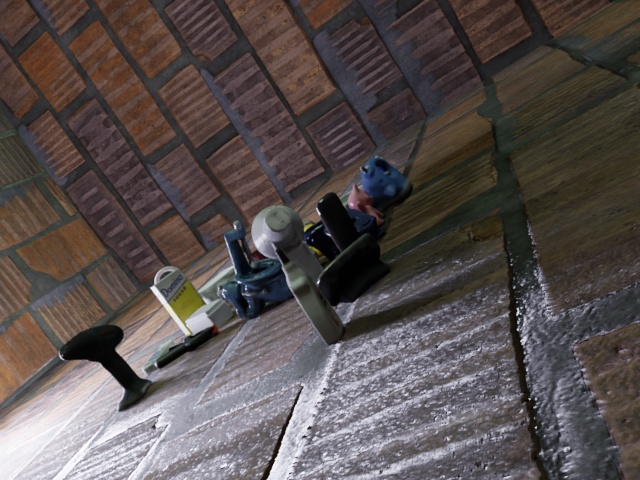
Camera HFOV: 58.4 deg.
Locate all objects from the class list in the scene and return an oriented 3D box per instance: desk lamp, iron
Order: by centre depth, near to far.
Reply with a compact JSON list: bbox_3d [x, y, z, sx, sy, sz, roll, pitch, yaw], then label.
[{"bbox_3d":[-0.055,0.019,1.229,0.118,0.213,0.203,-36,10,-10],"label":"desk lamp"},{"bbox_3d":[0.178,-0.179,1.634,0.118,0.141,0.259,-29,11,25],"label":"iron"}]

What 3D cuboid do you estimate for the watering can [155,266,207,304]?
[{"bbox_3d":[-0.438,0.170,1.789,0.101,0.194,0.172,-38,11,-20],"label":"watering can"}]

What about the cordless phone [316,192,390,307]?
[{"bbox_3d":[0.027,0.016,1.060,0.148,0.185,0.094,-41,12,-33],"label":"cordless phone"}]

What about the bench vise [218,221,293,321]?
[{"bbox_3d":[-0.180,0.075,1.342,0.207,0.220,0.121,-31,11,13],"label":"bench vise"}]

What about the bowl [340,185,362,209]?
[{"bbox_3d":[0.095,-0.094,1.686,0.167,0.075,0.167,-33,10,7],"label":"bowl"}]

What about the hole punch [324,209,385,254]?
[{"bbox_3d":[0.080,-0.024,1.357,0.109,0.091,0.101,-38,11,-24],"label":"hole punch"}]

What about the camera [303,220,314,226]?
[{"bbox_3d":[-0.059,-0.014,1.725,0.143,0.101,0.137,-29,11,26],"label":"camera"}]

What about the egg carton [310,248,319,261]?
[{"bbox_3d":[-0.071,0.076,1.427,0.150,0.069,0.107,-32,10,8],"label":"egg carton"}]

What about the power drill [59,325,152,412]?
[{"bbox_3d":[-0.496,0.293,1.346,0.075,0.208,0.229,-33,10,5],"label":"power drill"}]

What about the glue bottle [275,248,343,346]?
[{"bbox_3d":[-0.022,0.085,0.924,0.037,0.173,0.078,-33,10,5],"label":"glue bottle"}]

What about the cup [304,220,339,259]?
[{"bbox_3d":[0.013,0.005,1.421,0.091,0.095,0.118,-26,13,36],"label":"cup"}]

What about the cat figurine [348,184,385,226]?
[{"bbox_3d":[0.110,-0.088,1.488,0.067,0.118,0.128,-32,10,11],"label":"cat figurine"}]

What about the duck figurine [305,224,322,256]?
[{"bbox_3d":[-0.013,-0.004,1.575,0.077,0.086,0.104,-36,10,-14],"label":"duck figurine"}]
